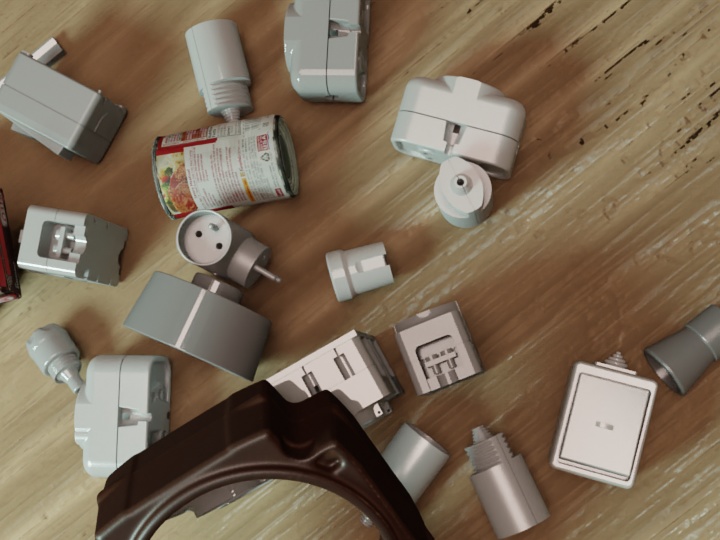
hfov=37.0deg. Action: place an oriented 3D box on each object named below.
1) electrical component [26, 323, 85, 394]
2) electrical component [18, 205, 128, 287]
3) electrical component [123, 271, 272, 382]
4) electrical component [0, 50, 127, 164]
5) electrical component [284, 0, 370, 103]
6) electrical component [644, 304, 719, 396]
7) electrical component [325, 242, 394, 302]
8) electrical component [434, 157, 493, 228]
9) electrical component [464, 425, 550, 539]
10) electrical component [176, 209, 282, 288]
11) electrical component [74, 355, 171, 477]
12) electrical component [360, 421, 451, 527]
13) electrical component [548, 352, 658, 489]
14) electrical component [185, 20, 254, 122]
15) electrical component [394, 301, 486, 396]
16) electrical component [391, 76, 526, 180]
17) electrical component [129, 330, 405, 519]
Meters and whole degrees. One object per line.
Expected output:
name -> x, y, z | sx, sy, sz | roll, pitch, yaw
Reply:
electrical component -> -0.242, 0.074, 0.870 | 0.035, 0.035, 0.061 | -42, 68, 2
electrical component -> -0.230, -0.019, 0.855 | 0.056, 0.089, 0.050 | 9, 85, 9
electrical component -> -0.120, 0.037, 0.826 | 0.108, 0.108, 0.060 | 22, 82, 10
electrical component -> -0.254, -0.132, 0.885 | 0.096, 0.062, 0.061 | 28, 89, 10
electrical component -> -0.026, -0.184, 0.860 | 0.059, 0.054, 0.095 | 2, 84, 9
electrical component -> 0.250, 0.057, 0.799 | 0.065, 0.044, 0.044 | -38, 80, -2
electrical component -> 0.000, 0.000, 0.844 | 0.046, 0.040, 0.040 | -16, 82, 1
electrical component -> 0.079, -0.059, 0.817 | 0.043, 0.081, 0.043 | -1, 84, 8
electrical component -> 0.106, 0.155, 0.809 | 0.043, 0.043, 0.081 | -25, 81, 5
electrical component -> -0.097, -0.011, 0.840 | 0.079, 0.077, 0.043 | 30, 88, 10
electrical component -> -0.187, 0.115, 0.852 | 0.059, 0.054, 0.095 | 0, 84, 9
electrical component -> 0.028, 0.161, 0.820 | 0.043, 0.043, 0.081 | 37, 90, 11
electrical component -> 0.180, 0.107, 0.794 | 0.062, 0.061, 0.096 | 14, 86, 10
electrical component -> -0.112, -0.157, 0.875 | 0.043, 0.043, 0.081 | -16, 82, 7
electrical component -> 0.059, 0.059, 0.802 | 0.050, 0.089, 0.055 | -22, 81, 6
electrical component -> 0.078, -0.113, 0.836 | 0.095, 0.054, 0.059 | 16, 86, 10
electrical component -> -0.062, 0.119, 0.806 | 0.186, 0.105, 0.060 | -30, 81, 4
